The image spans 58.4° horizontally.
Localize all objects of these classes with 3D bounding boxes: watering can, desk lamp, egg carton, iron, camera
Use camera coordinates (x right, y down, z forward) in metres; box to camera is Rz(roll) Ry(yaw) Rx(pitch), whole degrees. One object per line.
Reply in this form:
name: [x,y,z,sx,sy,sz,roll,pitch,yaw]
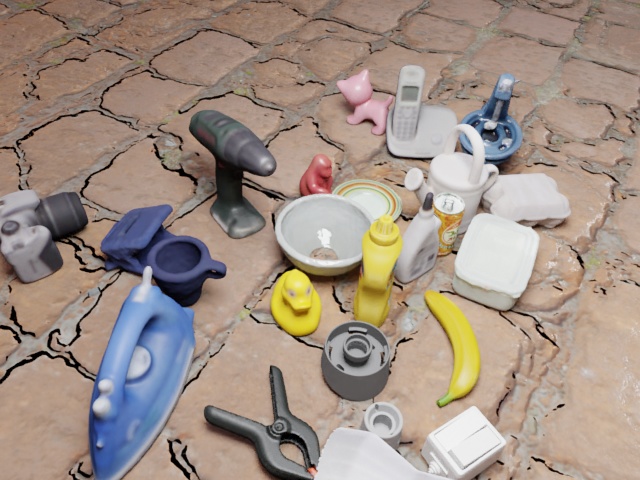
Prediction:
watering can: [0.231,-0.106,0.987,0.173,0.194,0.100,-31,55,-30]
desk lamp: [0.091,0.292,0.575,0.203,0.214,0.118,14,46,10]
egg carton: [0.374,-0.069,1.049,0.150,0.069,0.107,-5,46,-9]
iron: [-0.241,0.163,0.726,0.118,0.141,0.258,6,46,2]
camera: [-0.449,-0.027,0.925,0.137,0.101,0.142,-24,52,-25]

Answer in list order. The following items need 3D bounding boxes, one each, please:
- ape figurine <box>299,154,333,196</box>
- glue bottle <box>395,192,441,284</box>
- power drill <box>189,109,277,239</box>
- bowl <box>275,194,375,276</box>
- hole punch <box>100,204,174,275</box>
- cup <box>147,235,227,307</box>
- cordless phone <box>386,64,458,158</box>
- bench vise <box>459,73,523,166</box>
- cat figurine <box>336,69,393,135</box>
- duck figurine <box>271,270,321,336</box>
ape figurine: [0.000,-0.116,1.051,0.076,0.092,0.078,22,48,16]
glue bottle: [0.159,-0.008,0.901,0.078,0.173,0.037,-26,53,-26]
power drill: [-0.140,-0.109,0.952,0.076,0.208,0.229,-27,53,-27]
bowl: [0.009,0.003,0.948,0.167,0.075,0.167,2,46,-2]
hole punch: [-0.294,-0.007,0.924,0.101,0.091,0.109,14,46,10]
cup: [-0.195,0.057,0.867,0.117,0.095,0.091,9,46,5]
cordless phone: [0.208,-0.256,1.138,0.147,0.185,0.094,-1,46,-5]
bench vise: [0.326,-0.241,1.108,0.121,0.220,0.207,2,46,-2]
cat figurine: [0.099,-0.302,1.222,0.127,0.118,0.067,24,49,19]
duck figurine: [-0.036,0.080,0.861,0.077,0.086,0.104,-10,47,-13]
